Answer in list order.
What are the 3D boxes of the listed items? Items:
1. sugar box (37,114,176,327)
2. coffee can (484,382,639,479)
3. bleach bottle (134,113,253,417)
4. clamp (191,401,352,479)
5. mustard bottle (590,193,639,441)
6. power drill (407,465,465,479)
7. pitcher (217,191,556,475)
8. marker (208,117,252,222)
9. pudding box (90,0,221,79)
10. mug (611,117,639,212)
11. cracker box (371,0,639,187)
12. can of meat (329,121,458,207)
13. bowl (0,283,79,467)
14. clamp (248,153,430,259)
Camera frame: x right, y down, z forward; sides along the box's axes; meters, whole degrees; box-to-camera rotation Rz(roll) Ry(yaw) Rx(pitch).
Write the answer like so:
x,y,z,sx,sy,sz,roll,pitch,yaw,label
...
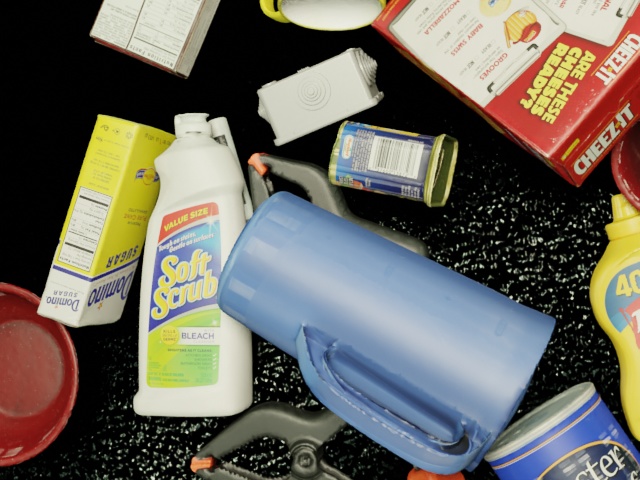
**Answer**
x,y,z,sx,sy,sz,roll,pitch,yaw,label
-0.180,-0.015,0.915,0.048,0.093,0.176,16,93,13,sugar box
0.206,0.196,0.823,0.103,0.102,0.140,-35,83,9,coffee can
-0.111,0.020,0.905,0.103,0.068,0.251,-2,92,15,bleach bottle
-0.003,0.192,0.903,0.210,0.036,0.164,-12,88,10,clamp
0.265,0.055,0.836,0.096,0.058,0.191,-17,85,10,mustard bottle
0.039,0.262,0.809,0.188,0.057,0.184,-29,66,24,power drill
0.043,0.068,0.813,0.243,0.149,0.145,28,85,8,pitcher
-0.073,-0.047,0.929,0.020,0.020,0.121,-18,85,11,marker
-0.138,-0.210,0.937,0.090,0.039,0.113,25,96,11,pudding box
0.285,-0.058,0.810,0.093,0.081,0.117,-10,105,44,mug
0.166,-0.166,0.812,0.164,0.072,0.214,-50,52,7,cracker box
0.060,-0.063,0.860,0.084,0.102,0.057,12,95,14,can of meat
-0.280,0.118,0.953,0.162,0.055,0.162,0,89,12,bowl
-0.006,0.001,0.906,0.171,0.039,0.120,41,92,7,clamp
